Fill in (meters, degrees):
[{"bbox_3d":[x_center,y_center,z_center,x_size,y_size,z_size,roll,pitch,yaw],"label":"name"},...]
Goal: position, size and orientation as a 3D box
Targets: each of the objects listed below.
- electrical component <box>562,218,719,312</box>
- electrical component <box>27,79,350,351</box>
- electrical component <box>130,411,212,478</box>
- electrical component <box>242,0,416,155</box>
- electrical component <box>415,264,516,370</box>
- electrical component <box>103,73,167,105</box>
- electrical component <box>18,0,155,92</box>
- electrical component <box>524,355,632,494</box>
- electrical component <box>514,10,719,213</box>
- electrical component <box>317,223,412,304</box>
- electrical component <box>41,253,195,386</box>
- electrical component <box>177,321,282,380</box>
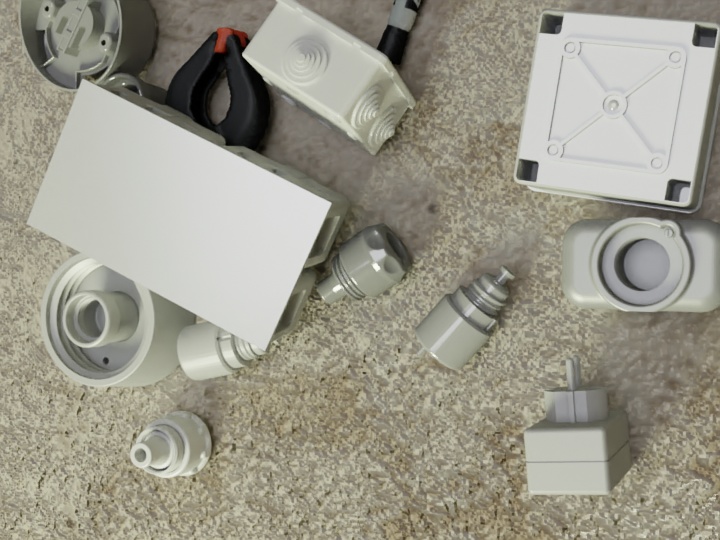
[{"bbox_3d":[0.171,-0.003,0.642,0.095,0.059,0.053,1,91,22],"label":"electrical component"},{"bbox_3d":[-0.113,-0.039,0.723,0.186,0.060,0.105,27,102,10],"label":"electrical component"},{"bbox_3d":[-0.139,0.127,0.769,0.048,0.062,0.048,0,90,22],"label":"electrical component"},{"bbox_3d":[-0.020,-0.124,0.700,0.100,0.100,0.048,35,90,19],"label":"electrical component"},{"bbox_3d":[0.070,0.029,0.694,0.040,0.040,0.078,45,106,16],"label":"electrical component"},{"bbox_3d":[-0.163,-0.120,0.786,0.040,0.046,0.040,0,90,22],"label":"electrical component"},{"bbox_3d":[-0.203,-0.180,0.793,0.099,0.064,0.099,0,90,22],"label":"electrical component"},{"bbox_3d":[0.131,0.089,0.646,0.047,0.083,0.075,-5,88,22],"label":"electrical component"},{"bbox_3d":[0.157,-0.096,0.649,0.109,0.056,0.108,10,94,22],"label":"electrical component"},{"bbox_3d":[0.000,0.000,0.721,0.062,0.043,0.043,-34,78,20],"label":"electrical component"},{"bbox_3d":[-0.183,0.034,0.787,0.108,0.060,0.108,0,90,22],"label":"electrical component"},{"bbox_3d":[-0.092,0.053,0.761,0.078,0.040,0.040,-13,85,22],"label":"electrical component"}]
